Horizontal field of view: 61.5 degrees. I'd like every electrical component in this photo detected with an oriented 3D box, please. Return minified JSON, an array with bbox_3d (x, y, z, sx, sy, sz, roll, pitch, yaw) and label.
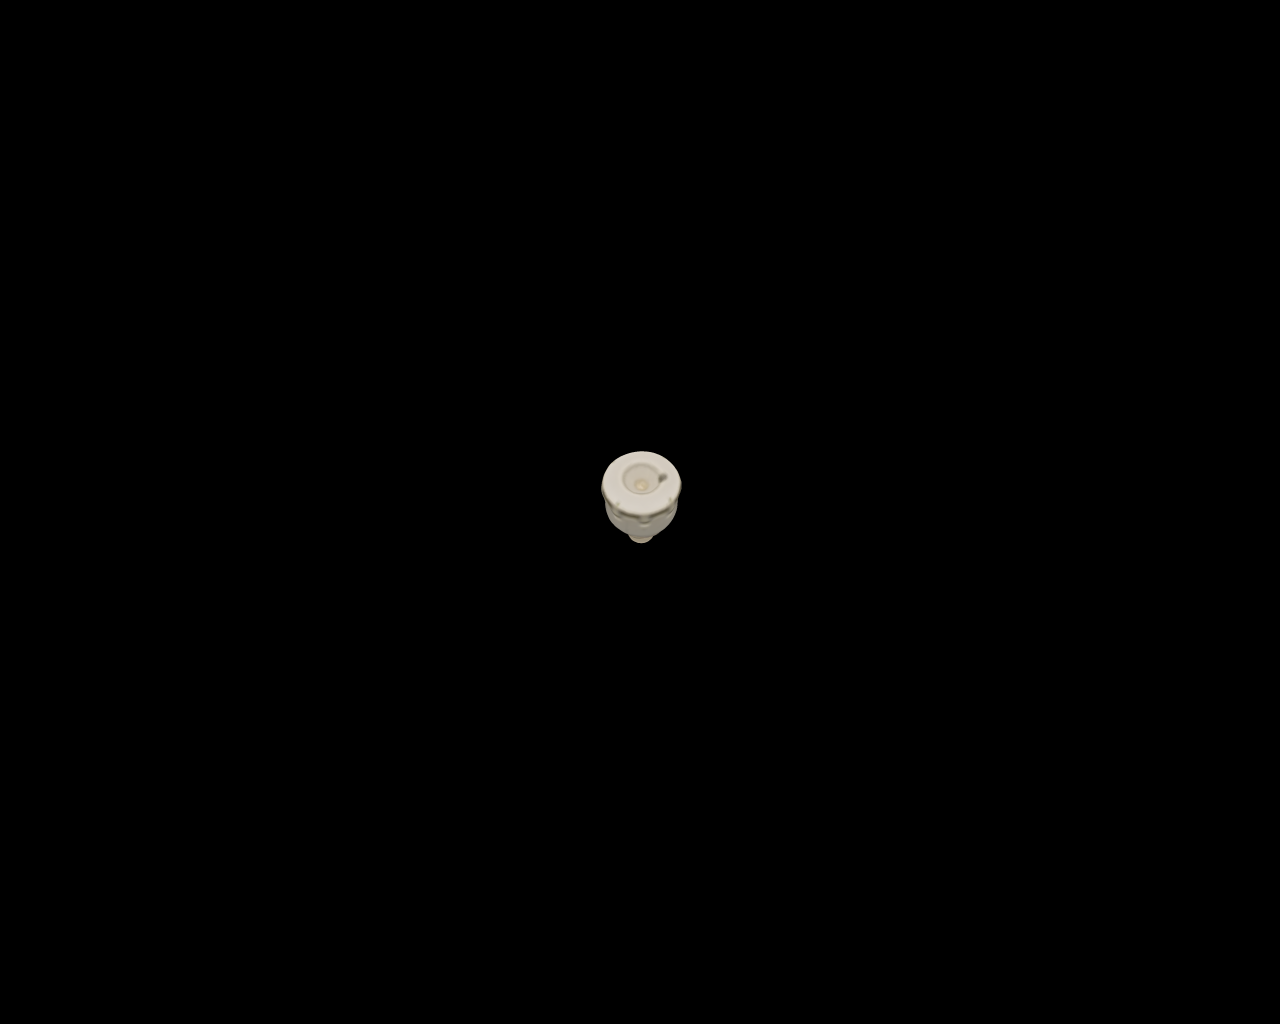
[{"bbox_3d":[0.001,-0.003,0.650,0.048,0.048,0.062,0,-35,0],"label":"electrical component"}]
